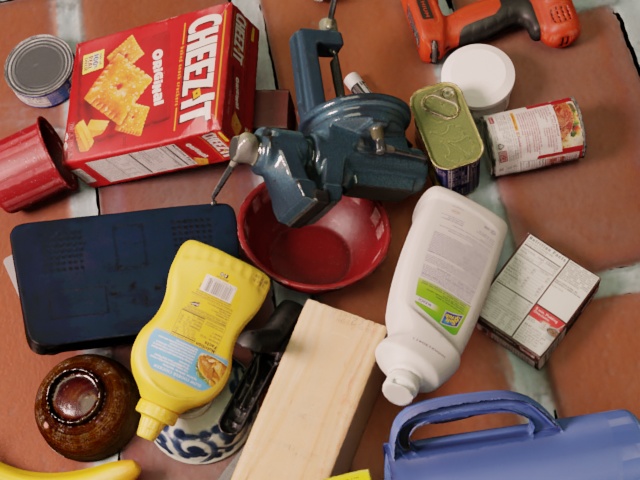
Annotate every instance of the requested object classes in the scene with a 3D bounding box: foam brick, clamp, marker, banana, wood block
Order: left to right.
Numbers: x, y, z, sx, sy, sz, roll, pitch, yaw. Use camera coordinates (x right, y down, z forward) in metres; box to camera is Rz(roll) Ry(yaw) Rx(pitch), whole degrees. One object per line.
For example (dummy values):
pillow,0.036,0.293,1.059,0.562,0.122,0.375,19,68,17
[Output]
banana,-0.279,0.242,1.077,0.198,0.070,0.037,7,26,5
foam brick,-0.069,-0.135,1.208,0.078,0.053,0.051,-1,68,8
clamp,-0.049,0.103,1.060,0.039,0.120,0.171,26,41,8
wood block,-0.007,0.177,1.049,0.090,0.091,0.206,19,71,14
marker,0.067,-0.142,1.211,0.020,0.020,0.121,-32,67,-6

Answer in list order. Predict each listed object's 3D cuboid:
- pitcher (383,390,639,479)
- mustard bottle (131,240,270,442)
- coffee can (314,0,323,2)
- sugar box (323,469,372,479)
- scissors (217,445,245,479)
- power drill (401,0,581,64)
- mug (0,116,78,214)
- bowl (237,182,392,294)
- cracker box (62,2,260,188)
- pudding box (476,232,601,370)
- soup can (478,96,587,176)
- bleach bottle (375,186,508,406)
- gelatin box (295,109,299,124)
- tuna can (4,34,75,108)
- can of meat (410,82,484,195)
pitcher,0.181,0.221,0.981,0.243,0.149,0.145,-12,61,-1
mustard bottle,-0.128,0.104,1.034,0.096,0.058,0.191,27,77,-12
coffee can,0.024,-0.366,1.264,0.140,0.103,0.103,-40,68,-9
sugar box,0.020,0.295,0.959,0.093,0.176,0.048,-14,24,2
scissors,-0.106,0.284,1.059,0.201,0.016,0.096,-38,69,-8
power drill,0.191,-0.290,1.235,0.187,0.057,0.184,-15,67,1
mug,-0.333,-0.088,1.212,0.081,0.093,0.117,-24,36,2
bowl,-0.007,0.001,1.127,0.162,0.055,0.162,2,52,-3
cracker box,-0.180,-0.160,1.191,0.214,0.072,0.164,-9,65,26
pudding box,0.220,0.061,1.095,0.090,0.039,0.113,35,74,20
soup can,0.228,-0.111,1.150,0.102,0.068,0.068,-12,66,3
bleach bottle,0.106,0.057,1.038,0.102,0.068,0.250,27,46,3
gelatin box,0.015,-0.114,1.200,0.073,0.030,0.089,-12,67,2
tuna can,-0.332,-0.202,1.282,0.086,0.034,0.086,-3,67,7
can of meat,0.137,-0.105,1.150,0.057,0.084,0.102,-18,66,0
